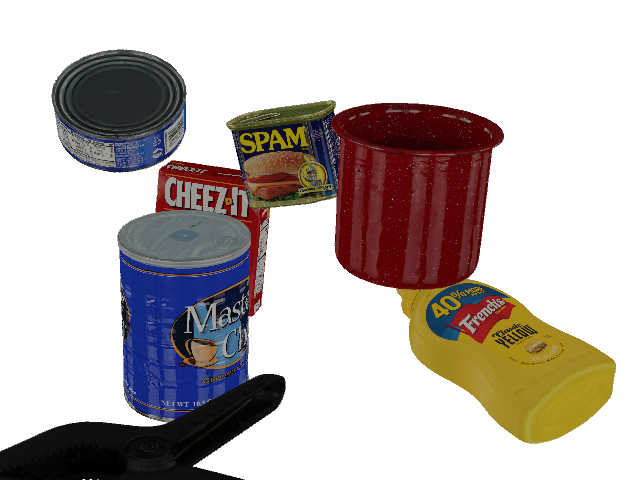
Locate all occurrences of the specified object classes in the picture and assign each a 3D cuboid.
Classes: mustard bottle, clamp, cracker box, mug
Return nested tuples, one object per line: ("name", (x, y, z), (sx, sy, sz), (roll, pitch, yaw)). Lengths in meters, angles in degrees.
("mustard bottle", (0.126, 0.077, 0.825), (0.096, 0.058, 0.192), (-23, 38, -28))
("clamp", (-0.090, 0.122, 0.585), (0.209, 0.036, 0.165), (-1, 21, -13))
("cracker box", (-0.166, -0.001, 1.616), (0.164, 0.214, 0.072), (9, 18, 9))
("mug", (0.054, -0.029, 0.600), (0.093, 0.081, 0.117), (9, 24, 15))

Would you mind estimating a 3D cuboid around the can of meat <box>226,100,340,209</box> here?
("can of meat", (-0.029, -0.079, 0.995), (0.102, 0.084, 0.057), (-4, 18, 25))

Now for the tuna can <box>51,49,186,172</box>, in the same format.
("tuna can", (-0.130, -0.085, 0.698), (0.086, 0.086, 0.034), (0, -41, -6))

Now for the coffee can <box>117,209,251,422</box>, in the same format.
("coffee can", (-0.107, 0.059, 0.849), (0.103, 0.140, 0.103), (2, 23, -1))
